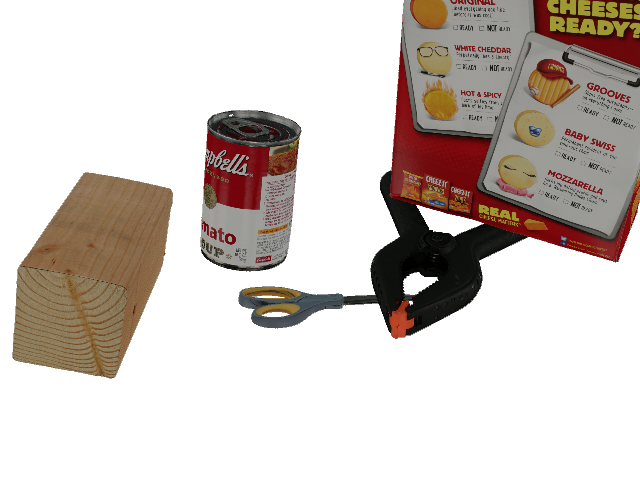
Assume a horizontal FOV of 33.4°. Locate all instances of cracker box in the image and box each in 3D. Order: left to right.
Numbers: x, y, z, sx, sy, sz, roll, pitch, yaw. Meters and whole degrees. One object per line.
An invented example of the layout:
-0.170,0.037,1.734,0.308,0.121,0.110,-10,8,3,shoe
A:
0.136,-0.105,0.675,0.164,0.214,0.072,17,43,18,cracker box

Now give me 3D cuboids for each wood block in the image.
-0.198,0.024,0.954,0.090,0.091,0.206,11,25,-2,wood block

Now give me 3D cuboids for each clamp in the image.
0.094,0.007,0.933,0.165,0.036,0.209,17,41,25,clamp

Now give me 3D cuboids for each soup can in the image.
-0.053,-0.037,0.785,0.068,0.102,0.068,5,25,-3,soup can

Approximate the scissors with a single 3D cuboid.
0.007,0.075,1.186,0.202,0.016,0.096,3,22,2,scissors
